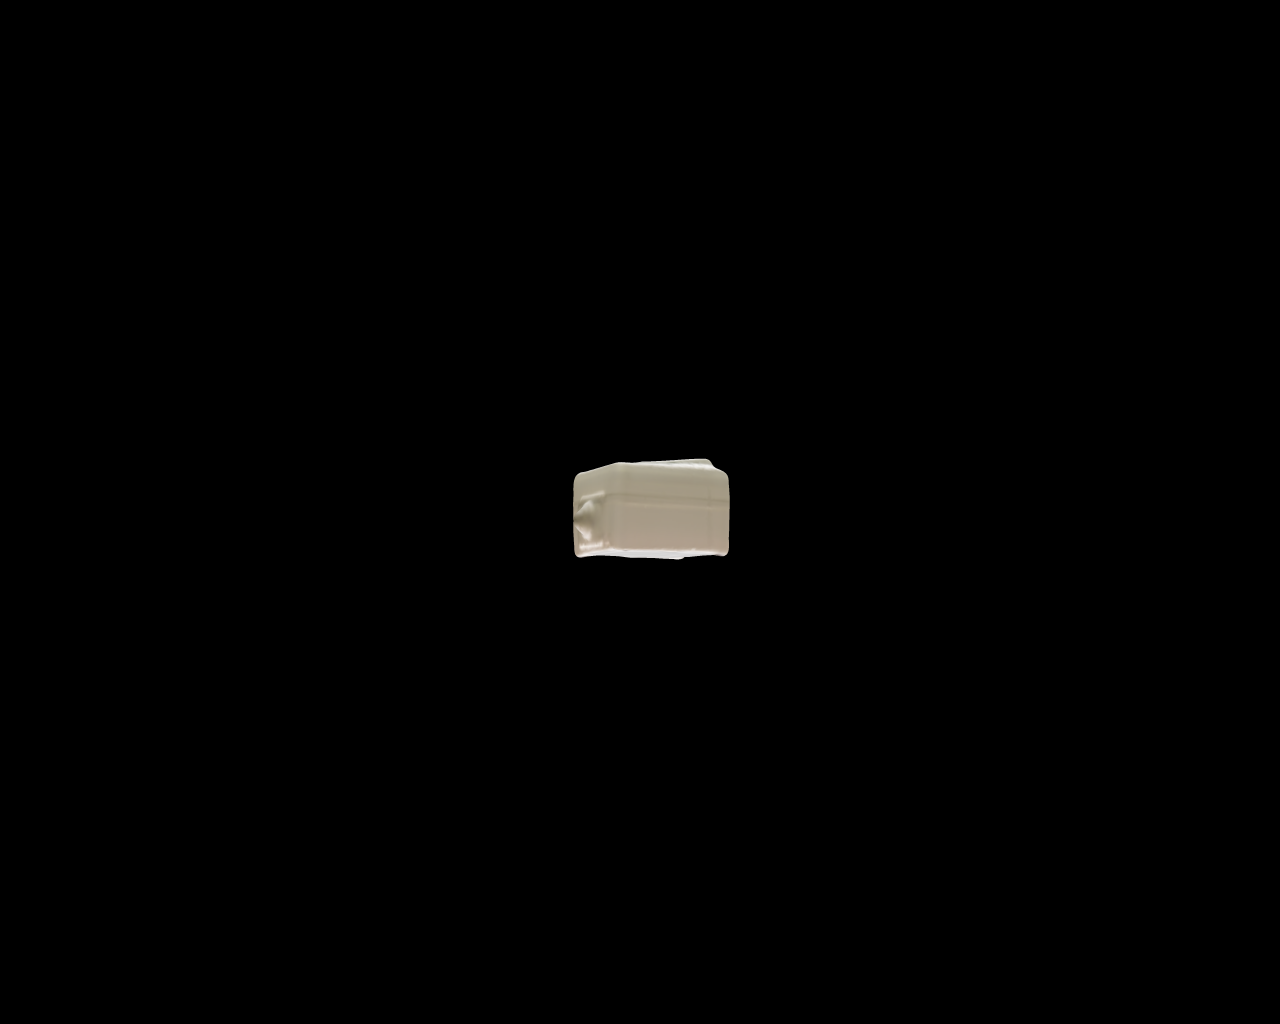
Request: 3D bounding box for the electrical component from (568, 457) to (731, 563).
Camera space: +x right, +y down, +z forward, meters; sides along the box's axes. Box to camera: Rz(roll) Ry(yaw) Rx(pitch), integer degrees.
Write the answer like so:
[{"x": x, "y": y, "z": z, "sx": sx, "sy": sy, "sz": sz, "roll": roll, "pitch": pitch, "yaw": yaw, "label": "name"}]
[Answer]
[{"x": 0.001, "y": -0.003, "z": 0.650, "sx": 0.096, "sy": 0.061, "sz": 0.061, "roll": 4, "pitch": -7, "yaw": -29, "label": "electrical component"}]
